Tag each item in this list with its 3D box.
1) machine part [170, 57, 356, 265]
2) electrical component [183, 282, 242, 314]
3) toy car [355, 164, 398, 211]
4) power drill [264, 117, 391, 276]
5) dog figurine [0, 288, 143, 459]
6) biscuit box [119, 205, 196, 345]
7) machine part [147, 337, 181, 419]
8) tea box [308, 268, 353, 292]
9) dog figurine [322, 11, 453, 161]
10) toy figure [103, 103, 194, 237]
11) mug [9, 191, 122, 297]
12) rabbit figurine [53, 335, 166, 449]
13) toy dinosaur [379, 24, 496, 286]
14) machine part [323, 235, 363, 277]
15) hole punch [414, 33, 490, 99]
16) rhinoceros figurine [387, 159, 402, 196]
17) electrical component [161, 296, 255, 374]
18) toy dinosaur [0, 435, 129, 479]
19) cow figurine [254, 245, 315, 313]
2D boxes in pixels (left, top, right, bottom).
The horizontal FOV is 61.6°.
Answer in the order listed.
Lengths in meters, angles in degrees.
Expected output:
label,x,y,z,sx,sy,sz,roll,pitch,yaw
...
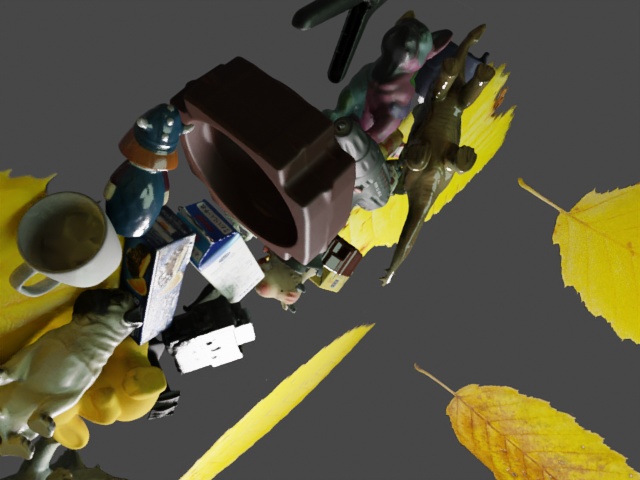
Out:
label,x,y,z,sx,sy,sz,roll,pitch,yaw
machine part,-0.060,-0.083,0.595,0.087,0.201,0.201,-45,161,-20
electrical component,-0.171,0.107,0.935,0.119,0.075,0.047,-45,161,-22
toy car,0.049,-0.087,0.943,0.202,0.056,0.073,-5,-138,47
power drill,0.013,-0.053,0.753,0.207,0.086,0.232,-58,157,4
dog figurine,-0.317,0.149,0.650,0.172,0.121,0.190,-22,-164,29
biscuit box,-0.222,0.052,0.710,0.059,0.063,0.202,-31,154,-44
machine part,-0.259,0.208,0.832,0.039,0.139,0.084,20,113,-45
tea box,0.006,0.060,1.223,0.068,0.098,0.169,-52,161,3
dog figurine,0.115,-0.244,0.852,0.219,0.109,0.191,-54,161,5
toy figure,-0.183,-0.075,0.556,0.064,0.058,0.154,-28,149,-61
mug,-0.251,0.017,0.544,0.109,0.081,0.107,-51,172,-15
rabbit figurine,-0.328,0.209,0.745,0.173,0.122,0.162,1,138,-50
toy dinosaur,0.189,-0.140,0.914,0.198,0.105,0.471,169,-58,-89
machine part,-0.002,-0.003,0.963,0.056,0.179,0.179,-54,162,4
hole punch,0.228,-0.306,0.991,0.092,0.116,0.142,-5,132,-55
rhinoceros figurine,0.123,-0.129,1.092,0.190,0.112,0.073,-24,114,-69
electrical component,-0.171,0.147,0.836,0.134,0.058,0.114,-18,146,-10
toy dinosaur,-0.466,0.396,0.760,0.405,0.131,0.192,-12,139,-53
cow figurine,-0.056,0.059,1.023,0.195,0.127,0.085,-28,149,-54
